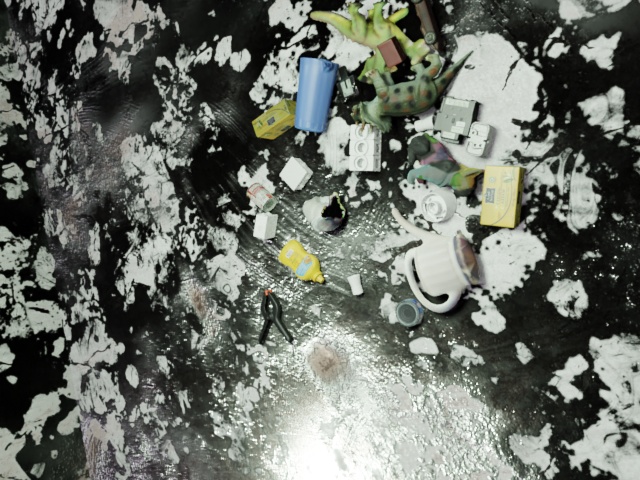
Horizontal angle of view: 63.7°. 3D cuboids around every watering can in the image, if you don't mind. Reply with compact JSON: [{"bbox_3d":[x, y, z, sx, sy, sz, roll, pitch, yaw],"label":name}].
[{"bbox_3d":[0.345,0.040,1.544,0.222,0.350,0.104,-22,-10,32],"label":"watering can"}]

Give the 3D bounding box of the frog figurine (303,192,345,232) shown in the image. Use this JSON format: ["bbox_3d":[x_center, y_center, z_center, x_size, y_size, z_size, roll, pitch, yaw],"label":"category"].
[{"bbox_3d":[0.005,-0.089,1.776,0.121,0.140,0.158,27,-24,-31],"label":"frog figurine"}]

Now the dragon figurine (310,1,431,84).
[{"bbox_3d":[0.156,-0.623,1.645,0.411,0.240,0.123,7,15,27],"label":"dragon figurine"}]
